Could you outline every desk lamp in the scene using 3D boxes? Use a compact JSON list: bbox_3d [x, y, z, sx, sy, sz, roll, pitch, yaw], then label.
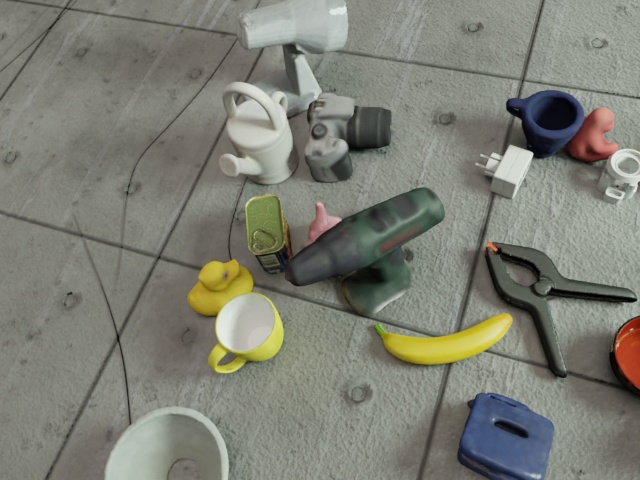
[{"bbox_3d":[-0.050,-0.323,0.982,0.203,0.214,0.117,-27,62,-5],"label":"desk lamp"}]

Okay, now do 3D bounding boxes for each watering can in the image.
[{"bbox_3d":[-0.101,-0.174,0.925,0.100,0.194,0.173,0,63,9],"label":"watering can"}]

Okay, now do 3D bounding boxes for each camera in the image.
[{"bbox_3d":[0.049,-0.181,0.958,0.136,0.101,0.143,3,64,10],"label":"camera"}]

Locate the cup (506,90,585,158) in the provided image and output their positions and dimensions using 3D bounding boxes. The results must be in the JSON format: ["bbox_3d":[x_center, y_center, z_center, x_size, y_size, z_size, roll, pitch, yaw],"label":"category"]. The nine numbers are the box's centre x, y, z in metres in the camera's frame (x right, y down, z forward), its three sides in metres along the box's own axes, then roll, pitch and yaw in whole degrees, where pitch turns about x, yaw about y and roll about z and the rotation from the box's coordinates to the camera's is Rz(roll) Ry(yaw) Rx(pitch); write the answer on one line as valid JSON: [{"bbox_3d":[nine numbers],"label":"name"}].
[{"bbox_3d":[0.349,-0.180,0.913,0.117,0.095,0.092,23,69,19],"label":"cup"}]

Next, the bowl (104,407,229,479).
[{"bbox_3d":[-0.193,0.313,0.762,0.167,0.075,0.167,-4,63,7],"label":"bowl"}]

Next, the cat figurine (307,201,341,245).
[{"bbox_3d":[0.008,0.003,0.862,0.067,0.118,0.127,-9,62,5],"label":"cat figurine"}]

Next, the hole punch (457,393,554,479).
[{"bbox_3d":[0.231,0.247,0.719,0.108,0.091,0.101,19,68,18],"label":"hole punch"}]

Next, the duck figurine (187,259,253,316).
[{"bbox_3d":[-0.159,0.066,0.875,0.104,0.086,0.077,-29,63,-6],"label":"duck figurine"}]

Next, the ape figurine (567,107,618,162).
[{"bbox_3d":[0.432,-0.170,0.897,0.076,0.092,0.078,-3,63,8],"label":"ape figurine"}]

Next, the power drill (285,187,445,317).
[{"bbox_3d":[0.068,0.027,0.789,0.230,0.209,0.075,-34,63,-8],"label":"power drill"}]
